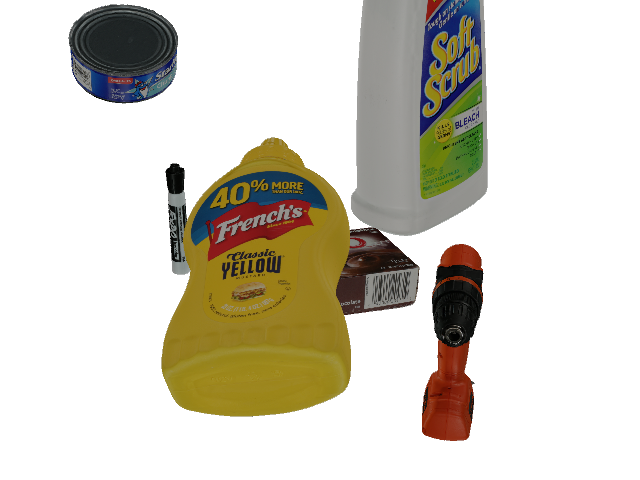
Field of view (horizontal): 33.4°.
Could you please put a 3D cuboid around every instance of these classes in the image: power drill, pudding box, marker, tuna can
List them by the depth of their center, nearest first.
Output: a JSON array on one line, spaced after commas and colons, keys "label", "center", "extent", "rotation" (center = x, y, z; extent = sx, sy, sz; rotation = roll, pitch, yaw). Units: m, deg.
[{"label": "tuna can", "center": [-0.158, -0.150, 0.859], "extent": [0.086, 0.086, 0.034], "rotation": [0, -40, -9]}, {"label": "pudding box", "center": [0.011, 0.025, 0.861], "extent": [0.113, 0.039, 0.090], "rotation": [-5, 24, -20]}, {"label": "marker", "center": [-0.145, -0.022, 1.082], "extent": [0.020, 0.121, 0.020], "rotation": [0, 29, 0]}, {"label": "power drill", "center": [0.143, 0.118, 1.145], "extent": [0.057, 0.188, 0.184], "rotation": [7, 25, 9]}]

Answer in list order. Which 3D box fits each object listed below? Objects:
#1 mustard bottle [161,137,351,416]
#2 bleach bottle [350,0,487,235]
[{"label": "mustard bottle", "center": [-0.031, 0.008, 0.609], "extent": [0.096, 0.058, 0.191], "rotation": [-8, 43, 9]}, {"label": "bleach bottle", "center": [0.064, -0.135, 0.702], "extent": [0.102, 0.251, 0.068], "rotation": [-27, 36, -34]}]
